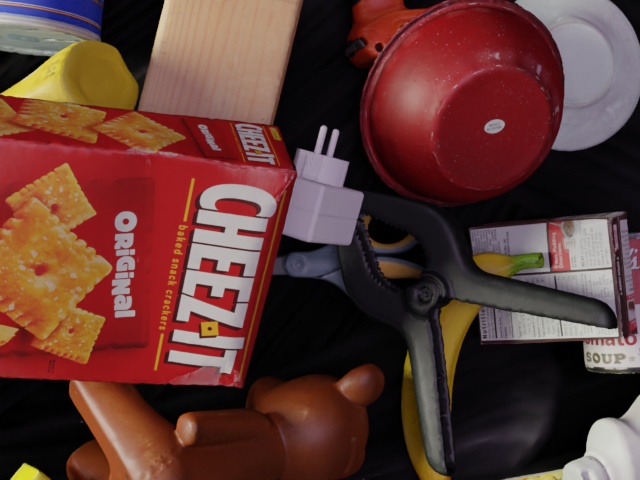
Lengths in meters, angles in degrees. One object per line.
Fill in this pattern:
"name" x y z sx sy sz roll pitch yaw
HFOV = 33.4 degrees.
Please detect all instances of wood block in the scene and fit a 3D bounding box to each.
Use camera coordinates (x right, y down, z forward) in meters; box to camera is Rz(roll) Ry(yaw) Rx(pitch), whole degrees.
"wood block" -0.072 -0.115 0.741 0.090 0.090 0.206 14 87 -9

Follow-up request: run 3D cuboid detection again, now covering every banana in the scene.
"banana" 0.095 0.088 0.780 0.037 0.070 0.198 3 112 -52

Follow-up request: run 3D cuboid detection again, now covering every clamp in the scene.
"clamp" 0.075 0.049 0.747 0.210 0.036 0.165 42 102 18

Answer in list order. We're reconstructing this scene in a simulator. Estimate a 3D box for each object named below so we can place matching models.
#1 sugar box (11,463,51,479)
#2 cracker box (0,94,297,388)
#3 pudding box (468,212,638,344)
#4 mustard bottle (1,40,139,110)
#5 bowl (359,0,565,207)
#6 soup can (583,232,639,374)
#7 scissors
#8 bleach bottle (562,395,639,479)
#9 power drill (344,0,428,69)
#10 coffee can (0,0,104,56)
"sugar box" -0.159 0.242 0.718 0.176 0.048 0.093 45 68 -19
"cracker box" -0.136 0.005 0.642 0.213 0.072 0.164 5 120 -18
"pudding box" 0.168 0.029 0.778 0.114 0.039 0.090 -5 92 34
"mustard bottle" -0.216 -0.063 0.704 0.192 0.096 0.058 -25 105 20
"bowl" 0.112 -0.087 0.758 0.162 0.055 0.162 -7 117 -14
"soup can" 0.230 0.045 0.804 0.068 0.068 0.102 -4 90 -10
"scissors" -0.005 0.001 0.789 0.201 0.016 0.096 15 85 -10
"bleach bottle" 0.285 0.128 0.788 0.250 0.068 0.102 -17 95 -22
"power drill" 0.075 -0.227 0.786 0.184 0.057 0.187 -10 89 -10
"coffee can" -0.192 -0.202 0.714 0.102 0.103 0.140 5 89 -10
